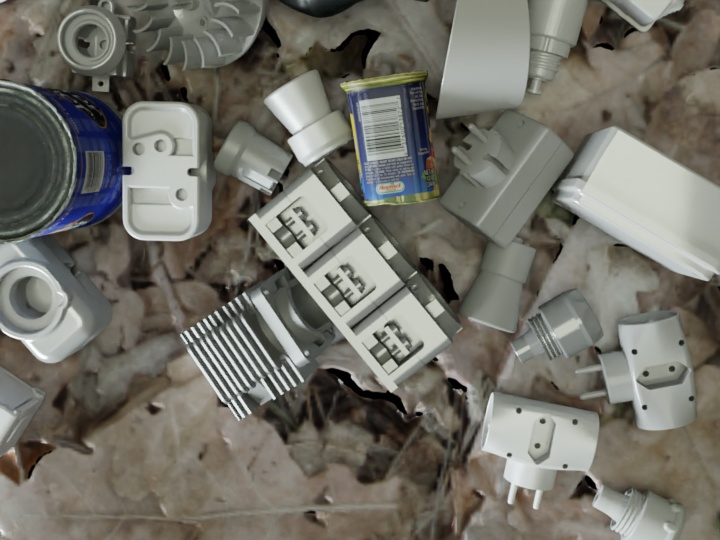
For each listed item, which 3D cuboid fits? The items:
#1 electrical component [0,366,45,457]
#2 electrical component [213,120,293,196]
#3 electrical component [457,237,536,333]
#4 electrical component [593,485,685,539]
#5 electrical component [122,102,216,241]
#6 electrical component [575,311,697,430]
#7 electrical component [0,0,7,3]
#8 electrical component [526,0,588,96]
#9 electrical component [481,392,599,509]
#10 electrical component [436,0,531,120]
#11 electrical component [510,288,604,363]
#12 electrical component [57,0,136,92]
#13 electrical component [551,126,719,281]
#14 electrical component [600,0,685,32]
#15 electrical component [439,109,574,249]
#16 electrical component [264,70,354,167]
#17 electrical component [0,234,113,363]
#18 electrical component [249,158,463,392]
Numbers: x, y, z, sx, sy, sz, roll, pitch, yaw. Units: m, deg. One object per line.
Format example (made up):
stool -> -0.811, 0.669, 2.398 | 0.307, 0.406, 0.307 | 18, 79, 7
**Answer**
electrical component -> -0.295, 0.097, 0.793 | 0.096, 0.061, 0.061 | 34, 97, -1
electrical component -> -0.076, -0.079, 0.771 | 0.046, 0.040, 0.040 | 30, 97, -5
electrical component -> 0.100, 0.007, 0.770 | 0.044, 0.044, 0.065 | 18, 92, 1
electrical component -> 0.201, 0.179, 0.781 | 0.062, 0.048, 0.048 | 28, 97, 7
electrical component -> -0.135, -0.071, 0.765 | 0.054, 0.059, 0.095 | 1, 96, 3
electrical component -> 0.195, 0.075, 0.769 | 0.079, 0.043, 0.077 | -11, 95, 5
electrical component -> -0.276, -0.235, 0.753 | 0.099, 0.064, 0.099 | 0, 96, 3
electrical component -> 0.131, -0.161, 0.748 | 0.040, 0.040, 0.078 | 14, 97, 2
electrical component -> 0.126, 0.134, 0.780 | 0.077, 0.043, 0.079 | 11, 97, 2
electrical component -> 0.080, -0.152, 0.725 | 0.064, 0.099, 0.099 | -2, 96, -3
electrical component -> 0.139, 0.044, 0.770 | 0.062, 0.043, 0.043 | -30, 94, 7
electrical component -> -0.185, -0.160, 0.760 | 0.048, 0.055, 0.066 | 4, 97, 3
electrical component -> 0.193, -0.045, 0.724 | 0.109, 0.108, 0.056 | 31, 95, 0
electrical component -> 0.192, -0.225, 0.733 | 0.100, 0.048, 0.099 | 38, 97, -1
electrical component -> 0.090, -0.072, 0.736 | 0.076, 0.047, 0.083 | 35, 92, -41
electrical component -> -0.036, -0.107, 0.762 | 0.045, 0.045, 0.055 | -30, 94, 6
electrical component -> -0.233, 0.018, 0.781 | 0.054, 0.059, 0.095 | -40, 93, 7
electrical component -> 0.000, 0.000, 0.750 | 0.062, 0.089, 0.150 | -39, 93, 7
